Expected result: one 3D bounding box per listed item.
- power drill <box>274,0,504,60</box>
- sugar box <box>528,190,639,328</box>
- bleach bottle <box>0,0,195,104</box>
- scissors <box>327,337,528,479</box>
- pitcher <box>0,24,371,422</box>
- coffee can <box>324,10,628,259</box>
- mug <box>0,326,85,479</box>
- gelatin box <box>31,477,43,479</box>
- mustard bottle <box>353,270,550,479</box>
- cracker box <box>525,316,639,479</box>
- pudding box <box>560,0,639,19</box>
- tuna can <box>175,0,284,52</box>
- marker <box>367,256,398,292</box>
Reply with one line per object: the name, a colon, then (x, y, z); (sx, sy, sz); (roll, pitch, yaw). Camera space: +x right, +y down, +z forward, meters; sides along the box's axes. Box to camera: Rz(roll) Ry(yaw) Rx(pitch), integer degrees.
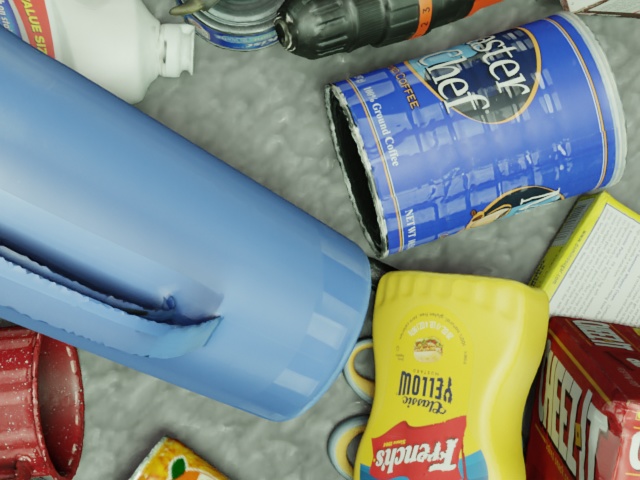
power drill: (0.029, -0.205, 0.614); (0.184, 0.057, 0.187); (-22, 87, -24)
sugar box: (0.209, 0.056, 0.621); (0.176, 0.048, 0.093); (33, 85, -3)
bleach bottle: (-0.197, -0.124, 0.611); (0.250, 0.068, 0.102); (3, 85, -5)
scissors: (0.091, 0.132, 0.622); (0.202, 0.016, 0.096); (33, 86, 1)
pitcher: (-0.097, 0.005, 0.536); (0.242, 0.145, 0.149); (28, 60, -19)
coffee can: (0.084, -0.059, 0.596); (0.140, 0.103, 0.103); (-18, 86, -4)
mug: (-0.178, 0.098, 0.570); (0.081, 0.093, 0.117); (-6, 49, 1)
gelatin box: (-0.149, 0.186, 0.599); (0.089, 0.030, 0.073); (32, 84, 1)
mustard bottle: (0.064, 0.115, 0.571); (0.096, 0.058, 0.191); (4, 82, 37)
cracker box: (0.138, 0.160, 0.525); (0.072, 0.164, 0.214); (8, 98, -1)
pudding box: (0.166, -0.188, 0.622); (0.089, 0.039, 0.113); (-10, 86, -45)
tuna can: (-0.046, -0.158, 0.634); (0.086, 0.034, 0.086); (0, 85, -2)
marker: (-0.004, 0.001, 0.629); (0.121, 0.020, 0.020); (28, 84, 0)
